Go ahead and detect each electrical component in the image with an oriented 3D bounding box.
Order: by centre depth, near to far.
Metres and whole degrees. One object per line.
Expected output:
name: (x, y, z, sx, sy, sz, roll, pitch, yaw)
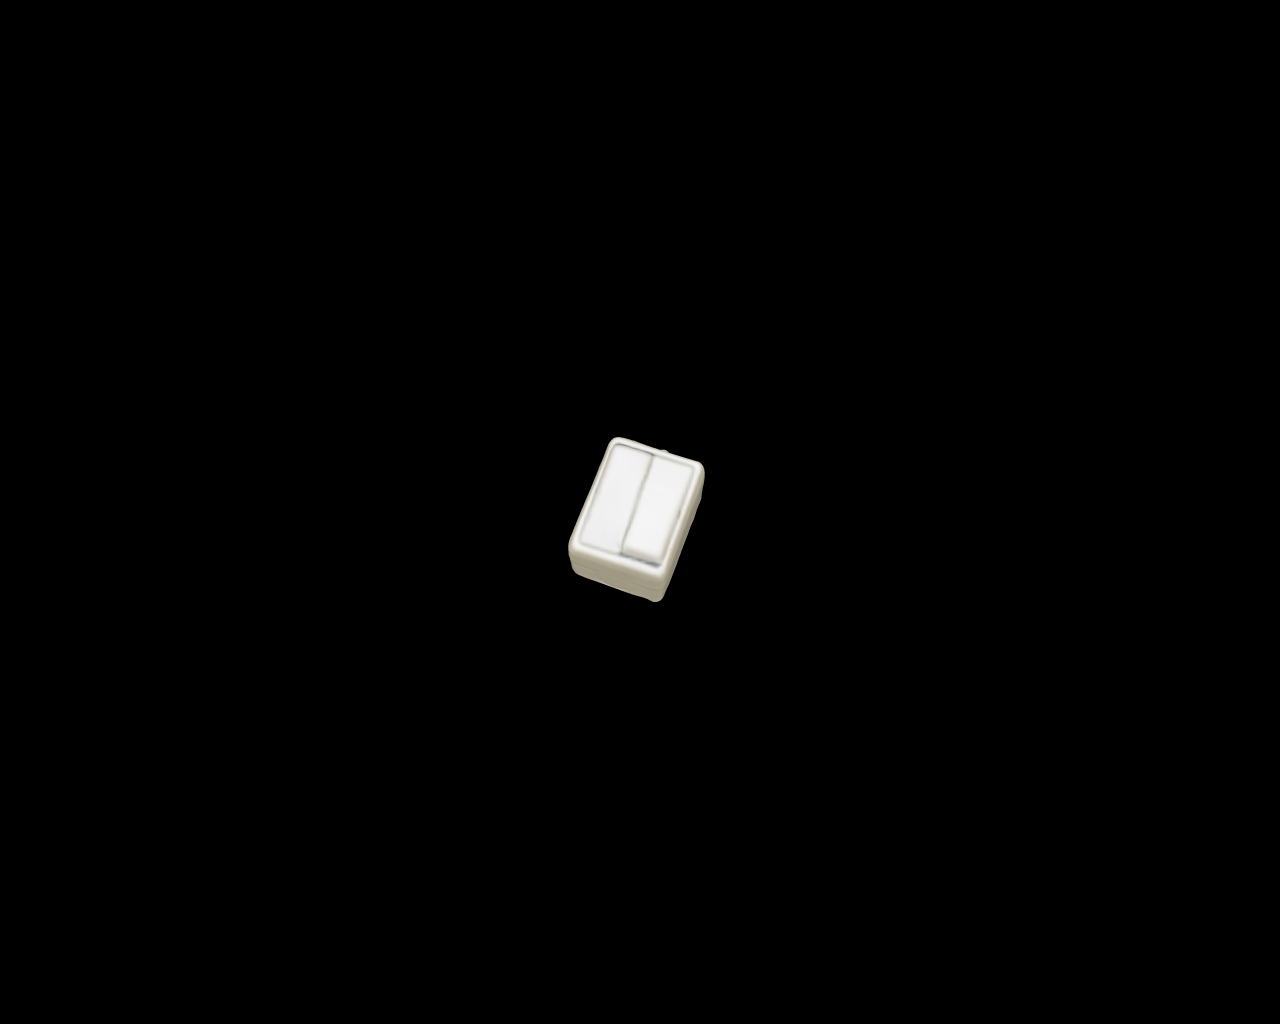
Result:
electrical component: (0.001, -0.003, 0.650, 0.062, 0.096, 0.061, 19, -19, 7)
